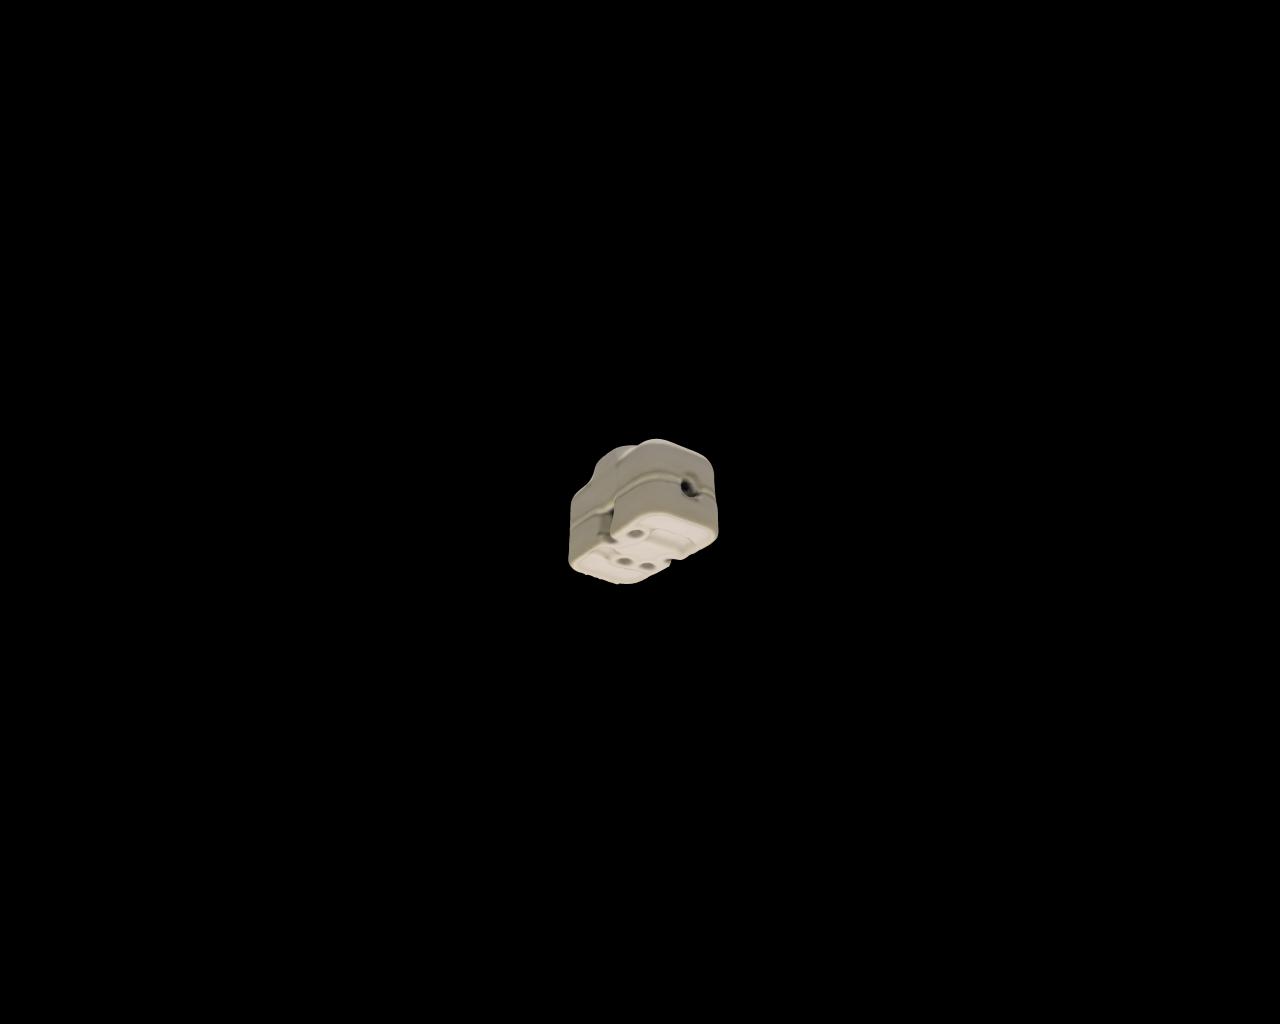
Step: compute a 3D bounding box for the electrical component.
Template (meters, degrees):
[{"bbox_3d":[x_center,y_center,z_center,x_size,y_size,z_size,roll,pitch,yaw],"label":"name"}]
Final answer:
[{"bbox_3d":[0.001,-0.003,0.650,0.054,0.059,0.095,19,-34,-31],"label":"electrical component"}]
